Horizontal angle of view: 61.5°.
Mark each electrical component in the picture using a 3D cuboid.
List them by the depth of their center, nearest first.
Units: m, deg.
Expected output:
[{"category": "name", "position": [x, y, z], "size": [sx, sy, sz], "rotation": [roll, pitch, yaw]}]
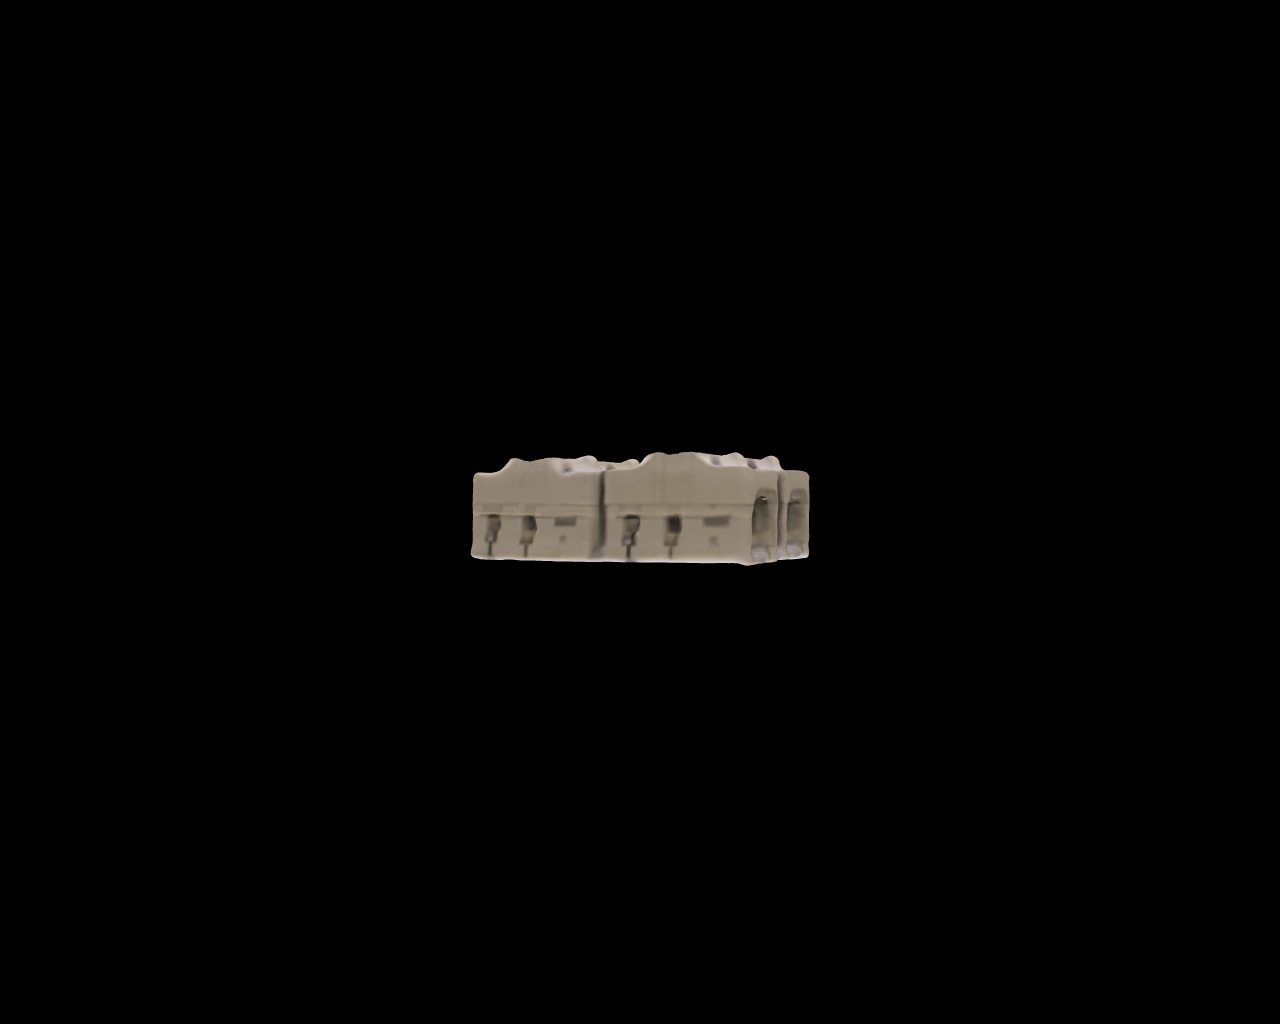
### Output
[{"category": "electrical component", "position": [0.001, -0.003, 0.650], "size": [0.186, 0.060, 0.105], "rotation": [0, 0, 28]}]
